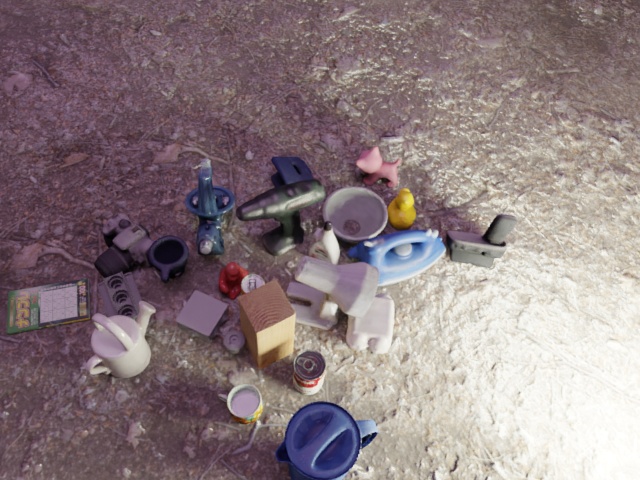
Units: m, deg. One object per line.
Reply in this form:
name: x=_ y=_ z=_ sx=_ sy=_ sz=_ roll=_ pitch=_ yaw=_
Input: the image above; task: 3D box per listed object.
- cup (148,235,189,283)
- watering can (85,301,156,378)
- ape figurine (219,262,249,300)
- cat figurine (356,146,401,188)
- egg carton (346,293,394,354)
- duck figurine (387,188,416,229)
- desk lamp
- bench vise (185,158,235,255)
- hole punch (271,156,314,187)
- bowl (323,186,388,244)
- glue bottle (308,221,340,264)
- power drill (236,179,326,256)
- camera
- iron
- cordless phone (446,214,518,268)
cup: x=-0.352 y=0.062 z=1.350 sx=0.091 sy=0.095 sz=0.117 roll=1 pitch=57 yaw=-4
watering can: x=-0.418 y=0.202 z=1.195 sx=0.101 sy=0.194 sz=0.173 roll=14 pitch=57 yaw=5
ape figurine: x=-0.205 y=0.085 z=1.348 sx=0.078 sy=0.092 sz=0.076 roll=-18 pitch=60 yaw=-15
cat figurine: x=0.157 y=-0.204 z=1.548 sx=0.128 sy=0.118 sz=0.067 roll=2 pitch=57 yaw=-3
egg carton: x=0.117 y=0.189 z=1.321 sx=0.107 sy=0.069 sz=0.150 roll=7 pitch=57 yaw=0
duck figurine: x=0.218 y=-0.087 z=1.497 sx=0.077 sy=0.086 sz=0.104 roll=7 pitch=57 yaw=0
desk lamp: x=0.019 y=0.116 z=1.274 sx=0.203 sy=0.213 sz=0.118 roll=12 pitch=57 yaw=3
bench vise: x=-0.256 y=-0.076 z=1.372 sx=0.121 sy=0.220 sz=0.207 roll=-15 pitch=60 yaw=-13
hole punch: x=-0.072 y=-0.177 z=1.528 sx=0.101 sy=0.091 sz=0.108 roll=-23 pitch=62 yaw=-18
bowl: x=0.087 y=-0.052 z=1.470 sx=0.167 sy=0.075 sz=0.167 roll=2 pitch=57 yaw=-3
glue bottle: x=0.013 y=0.005 z=1.369 sx=0.078 sy=0.173 sz=0.037 roll=24 pitch=59 yaw=11
power drill: x=-0.094 y=-0.054 z=1.377 sx=0.230 sy=0.208 sz=0.075 roll=-29 pitch=64 yaw=-21
camera: x=-0.477 y=0.020 z=1.363 sx=0.143 sy=0.101 sz=0.137 roll=37 pitch=62 yaw=18
iron: x=0.205 y=0.017 z=1.396 sx=0.258 sy=0.141 sz=0.118 roll=-14 pitch=59 yaw=-13
cordless phone: x=0.396 y=-0.019 z=1.408 sx=0.147 sy=0.185 sz=0.094 roll=6 pitch=57 yaw=0
